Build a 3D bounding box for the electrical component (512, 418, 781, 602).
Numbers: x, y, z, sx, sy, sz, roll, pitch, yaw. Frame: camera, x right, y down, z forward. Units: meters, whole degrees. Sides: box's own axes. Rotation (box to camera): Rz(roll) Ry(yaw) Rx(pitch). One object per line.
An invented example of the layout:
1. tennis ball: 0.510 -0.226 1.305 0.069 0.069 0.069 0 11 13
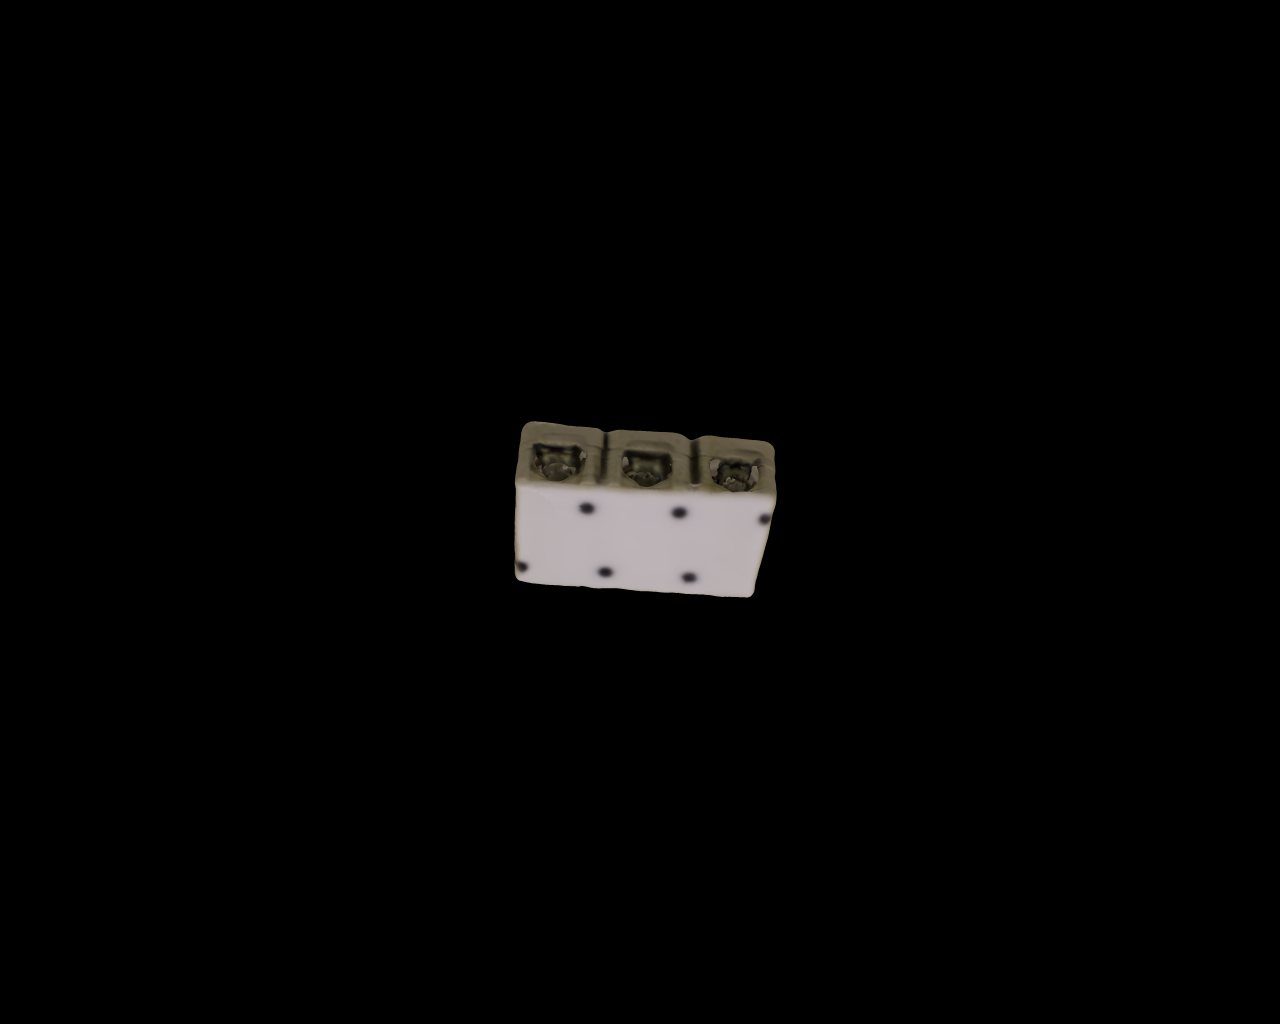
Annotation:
1. electrical component: 0.001 -0.003 0.650 0.150 0.089 0.062 4 44 -4
